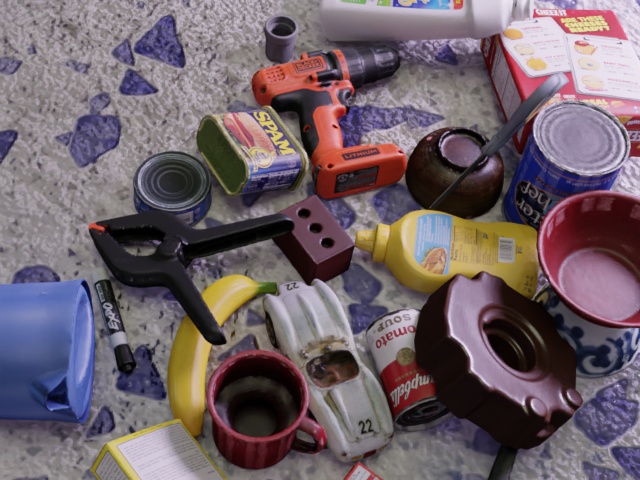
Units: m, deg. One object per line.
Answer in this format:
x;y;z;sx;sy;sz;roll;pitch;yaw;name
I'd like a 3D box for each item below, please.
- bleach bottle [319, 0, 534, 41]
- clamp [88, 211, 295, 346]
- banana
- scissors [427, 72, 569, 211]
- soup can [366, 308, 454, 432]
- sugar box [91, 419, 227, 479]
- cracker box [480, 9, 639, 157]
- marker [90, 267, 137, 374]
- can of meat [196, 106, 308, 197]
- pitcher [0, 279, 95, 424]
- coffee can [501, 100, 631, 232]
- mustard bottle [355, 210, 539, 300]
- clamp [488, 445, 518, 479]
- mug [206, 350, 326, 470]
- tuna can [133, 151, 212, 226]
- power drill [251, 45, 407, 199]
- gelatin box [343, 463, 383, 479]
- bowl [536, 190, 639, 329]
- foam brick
0.131;-0.286;1.285;0.251;0.068;0.102;5;-125;20;bleach bottle
-0.139;0.011;1.088;0.210;0.036;0.164;20;-125;26;clamp
-0.110;0.101;1.056;0.070;0.037;0.197;20;-124;11;banana
0.186;-0.106;1.114;0.202;0.096;0.016;-44;-98;-2;scissors
0.090;0.127;1.044;0.068;0.068;0.102;-13;-123;-8;soup can
-0.113;0.243;0.935;0.093;0.048;0.176;-12;-126;-50;sugar box
0.293;-0.188;1.261;0.164;0.072;0.213;0;-136;-8;cracker box
-0.207;0.081;1.070;0.020;0.020;0.121;-17;-121;-11;marker
-0.077;-0.096;1.168;0.083;0.058;0.102;-12;-125;-40;can of meat
-0.332;0.098;0.990;0.242;0.149;0.145;0;-107;-3;pitcher
0.262;-0.067;1.152;0.102;0.140;0.103;3;-125;-4;coffee can
0.132;0.015;1.130;0.191;0.058;0.096;10;-125;0;mustard bottle
0.168;0.269;0.971;0.171;0.039;0.120;-40;-123;-22;clamp
-0.049;0.166;0.992;0.117;0.081;0.093;21;-124;8;mug
-0.160;-0.055;1.160;0.086;0.034;0.086;3;-125;-5;tuna can
0.032;-0.143;1.230;0.184;0.057;0.188;-16;-124;-12;power drill
0.047;0.258;0.973;0.089;0.030;0.073;33;-119;15;gelatin box
0.288;0.030;1.059;0.162;0.055;0.162;3;-125;-4;bowl
-0.007;0.001;1.128;0.052;0.051;0.078;-27;-117;-23;foam brick
